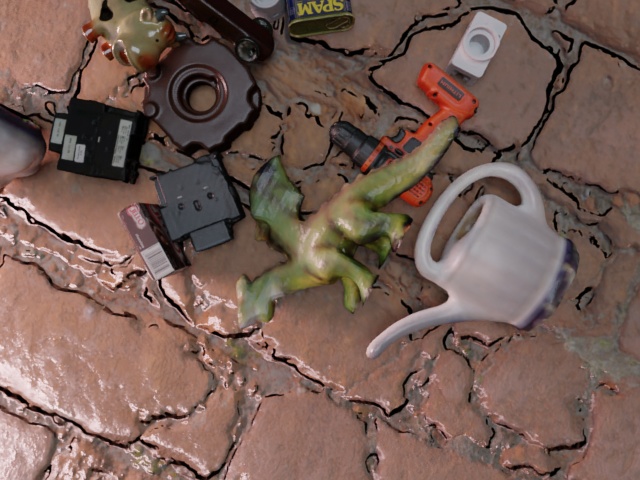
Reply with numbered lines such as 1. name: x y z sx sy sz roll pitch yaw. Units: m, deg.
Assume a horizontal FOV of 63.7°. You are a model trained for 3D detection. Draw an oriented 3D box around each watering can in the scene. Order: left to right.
1. watering can: 0.230 0.060 0.749 0.224 0.348 0.104 30 -2 0

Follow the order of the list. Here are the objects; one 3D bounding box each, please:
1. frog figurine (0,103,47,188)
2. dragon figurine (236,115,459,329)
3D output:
1. frog figurine: -0.482 -0.118 0.743 0.123 0.160 0.136 28 -1 18
2. dragon figurine: 0.002 -0.038 0.748 0.243 0.408 0.122 29 6 9
